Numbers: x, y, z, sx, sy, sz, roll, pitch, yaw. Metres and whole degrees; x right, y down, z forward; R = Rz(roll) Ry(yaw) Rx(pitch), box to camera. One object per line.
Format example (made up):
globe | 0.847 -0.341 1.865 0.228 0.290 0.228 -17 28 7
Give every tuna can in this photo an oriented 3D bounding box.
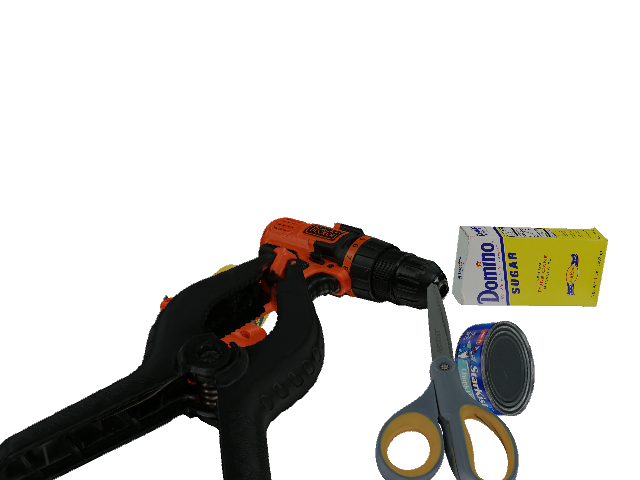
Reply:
tuna can | 0.158 0.117 0.972 0.034 0.086 0.085 -10 -6 41

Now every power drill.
power drill | -0.017 0.047 0.844 0.185 0.057 0.187 14 32 39

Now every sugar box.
sugar box | 0.254 0.032 1.304 0.176 0.093 0.048 -1 21 -10

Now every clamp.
clamp | -0.040 0.067 0.452 0.120 0.039 0.171 26 48 19

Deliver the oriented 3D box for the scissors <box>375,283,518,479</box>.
scissors | 0.066 0.096 0.711 0.096 0.016 0.202 -9 36 -12

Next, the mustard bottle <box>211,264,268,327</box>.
mustard bottle | -0.100 0.079 1.102 0.058 0.096 0.191 12 28 22
